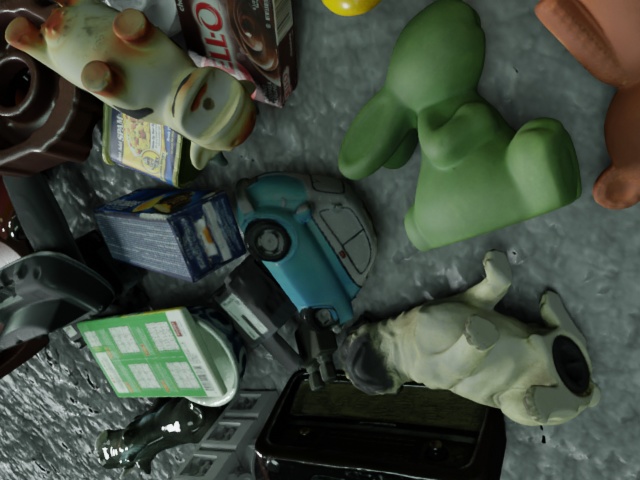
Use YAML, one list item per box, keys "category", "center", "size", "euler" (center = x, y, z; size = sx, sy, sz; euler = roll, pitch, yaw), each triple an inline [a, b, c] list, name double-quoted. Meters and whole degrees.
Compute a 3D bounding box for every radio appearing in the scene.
- category: "radio"
  center: [0.058, 0.199, 0.530]
  size: [0.230, 0.131, 0.073]
  euler: [-5, 113, 25]

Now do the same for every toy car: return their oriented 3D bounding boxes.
- category: "toy car"
  center: [-0.001, -0.001, 0.482]
  size: [0.103, 0.109, 0.161]
  euler: [-32, 108, 8]
- category: "toy car"
  center: [-0.339, -0.087, 0.614]
  size: [0.089, 0.053, 0.202]
  euler: [37, 118, 8]

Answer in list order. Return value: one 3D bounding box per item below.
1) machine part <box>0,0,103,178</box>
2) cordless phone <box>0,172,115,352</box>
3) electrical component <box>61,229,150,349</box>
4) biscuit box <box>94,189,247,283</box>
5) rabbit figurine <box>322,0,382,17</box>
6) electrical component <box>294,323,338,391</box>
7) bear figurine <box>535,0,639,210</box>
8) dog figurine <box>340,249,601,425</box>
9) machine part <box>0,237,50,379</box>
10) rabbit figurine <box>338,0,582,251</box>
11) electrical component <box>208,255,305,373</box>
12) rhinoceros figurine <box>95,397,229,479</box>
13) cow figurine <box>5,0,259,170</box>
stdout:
- category: "machine part"
  center: [-0.287, -0.147, 0.522]
  size: [0.180, 0.056, 0.179]
  euler: [-1, 86, 16]
- category: "cordless phone"
  center: [-0.321, 0.016, 0.585]
  size: [0.147, 0.089, 0.184]
  euler: [-20, 93, 30]
- category: "electrical component"
  center: [-0.278, 0.058, 0.654]
  size: [0.134, 0.058, 0.114]
  euler: [-29, 102, 31]
- category: "biscuit box"
  center: [-0.153, -0.011, 0.517]
  size: [0.203, 0.059, 0.062]
  euler: [7, 121, 50]
- category: "rabbit figurine"
  center: [0.047, -0.202, 0.350]
  size: [0.173, 0.162, 0.121]
  euler: [-6, 125, 44]
- category: "electrical component"
  center: [-0.006, 0.105, 0.559]
  size: [0.063, 0.021, 0.094]
  euler: [126, 134, -55]
- category: "bear figurine"
  center: [0.207, -0.113, 0.322]
  size: [0.120, 0.132, 0.195]
  euler: [-17, 100, 14]
- category: "dog figurine"
  center: [0.127, 0.117, 0.495]
  size: [0.172, 0.121, 0.190]
  euler: [48, 138, -2]
- category: "machine part"
  center: [-0.446, 0.080, 0.651]
  size: [0.087, 0.201, 0.200]
  euler: [-7, 111, 30]
- category: "rabbit figurine"
  center: [0.100, -0.087, 0.408]
  size: [0.159, 0.121, 0.170]
  euler: [-21, 86, 37]
- category: "electrical component"
  center: [-0.054, 0.078, 0.560]
  size: [0.119, 0.048, 0.075]
  euler: [43, 141, 1]
- category: "rhinoceros figurine"
  center: [-0.196, 0.239, 0.673]
  size: [0.190, 0.112, 0.073]
  euler: [-26, 104, 23]
- category: "cow figurine"
  center: [-0.133, -0.125, 0.428]
  size: [0.195, 0.127, 0.085]
  euler: [30, 91, 21]
